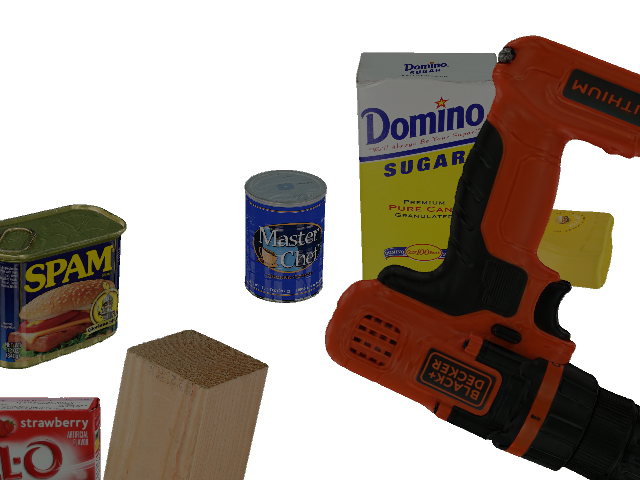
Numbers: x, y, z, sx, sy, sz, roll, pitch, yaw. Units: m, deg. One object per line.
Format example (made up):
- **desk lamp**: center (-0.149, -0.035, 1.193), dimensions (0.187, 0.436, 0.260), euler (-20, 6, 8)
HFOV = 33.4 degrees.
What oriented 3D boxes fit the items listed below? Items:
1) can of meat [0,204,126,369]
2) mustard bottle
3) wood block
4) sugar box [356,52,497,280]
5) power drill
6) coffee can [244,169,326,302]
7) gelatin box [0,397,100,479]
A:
- **can of meat**: center (-0.183, 0.030, 0.718), dimensions (0.058, 0.084, 0.101), euler (24, 28, 37)
- **mustard bottle**: center (0.166, -0.001, 0.974), dimensions (0.192, 0.058, 0.096), euler (6, 28, 19)
- **wood block**: center (-0.124, 0.193, 0.919), dimensions (0.090, 0.206, 0.090), euler (21, 18, 27)
- **sugar box**: center (0.073, -0.043, 0.744), dimensions (0.093, 0.176, 0.048), euler (1, 38, 8)
- **power drill**: center (0.116, 0.012, 0.505), dimensions (0.184, 0.188, 0.057), euler (24, 7, 4)
- **coffee can**: center (-0.045, -0.006, 1.358), dimensions (0.103, 0.140, 0.103), euler (2, 26, -1)
- **gelatin box**: center (-0.156, 0.117, 0.537), dimensions (0.089, 0.073, 0.030), euler (1, 6, -4)
